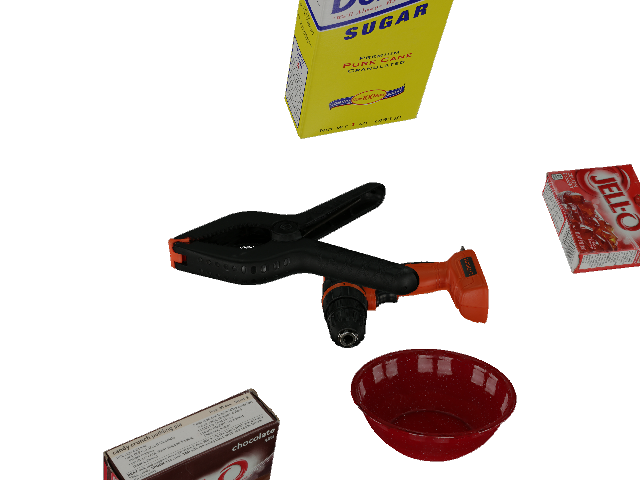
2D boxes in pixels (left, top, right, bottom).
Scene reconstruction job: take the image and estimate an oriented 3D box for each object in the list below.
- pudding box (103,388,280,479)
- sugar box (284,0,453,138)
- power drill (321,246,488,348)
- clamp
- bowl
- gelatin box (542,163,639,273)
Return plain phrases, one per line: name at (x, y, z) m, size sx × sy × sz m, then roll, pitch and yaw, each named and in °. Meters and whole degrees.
pudding box at (-0.085, 0.155, 0.694) m, size 0.113 × 0.090 × 0.039 m, roll -22°, pitch 50°, yaw -32°
sugar box at (0.033, -0.141, 0.697) m, size 0.093 × 0.048 × 0.176 m, roll -12°, pitch -27°, yaw -14°
power drill at (0.094, 0.062, 1.225) m, size 0.187 × 0.057 × 0.184 m, roll -1°, pitch 28°, yaw -1°
clamp at (-0.025, -0.002, 0.933) m, size 0.210 × 0.036 × 0.164 m, roll -2°, pitch 31°, yaw 0°
bowl at (0.110, 0.169, 1.054) m, size 0.162 × 0.055 × 0.162 m, roll 0°, pitch 24°, yaw 0°
gelatin box at (0.225, -0.019, 0.849) m, size 0.073 × 0.089 × 0.030 m, roll -6°, pitch -39°, yaw -6°
